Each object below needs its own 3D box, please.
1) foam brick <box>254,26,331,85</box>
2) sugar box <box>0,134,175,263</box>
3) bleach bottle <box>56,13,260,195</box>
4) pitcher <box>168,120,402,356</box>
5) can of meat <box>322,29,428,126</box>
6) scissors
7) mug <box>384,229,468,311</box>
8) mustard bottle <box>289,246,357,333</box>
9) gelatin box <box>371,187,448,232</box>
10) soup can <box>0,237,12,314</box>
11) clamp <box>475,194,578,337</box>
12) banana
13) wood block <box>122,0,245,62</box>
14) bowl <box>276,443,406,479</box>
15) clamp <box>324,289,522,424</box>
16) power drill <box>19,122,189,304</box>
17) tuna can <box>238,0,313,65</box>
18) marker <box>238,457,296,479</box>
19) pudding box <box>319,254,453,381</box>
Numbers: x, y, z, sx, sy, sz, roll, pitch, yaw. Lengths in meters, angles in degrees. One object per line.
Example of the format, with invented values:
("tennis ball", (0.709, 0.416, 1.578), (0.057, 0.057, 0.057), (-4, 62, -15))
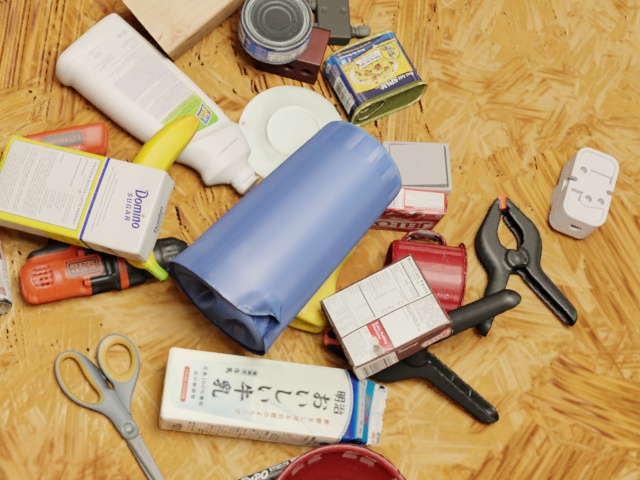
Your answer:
("foam brick", (-0.033, -0.226, 1.272), (0.078, 0.053, 0.051), (14, 69, -4))
("sugar box", (-0.247, -0.043, 1.093), (0.176, 0.048, 0.093), (15, 76, 9))
("bleach bottle", (-0.175, -0.140, 1.212), (0.251, 0.068, 0.102), (43, 69, 3))
("pitcher", (-0.036, -0.011, 1.107), (0.149, 0.145, 0.242), (41, 71, 9))
("can of meat", (0.064, -0.194, 1.276), (0.102, 0.057, 0.084), (-24, 75, -17))
("scissors", (-0.192, 0.180, 1.122), (0.202, 0.016, 0.096), (43, 70, 6))
("mug", (0.115, 0.034, 1.194), (0.081, 0.093, 0.117), (7, 53, -3))
("mustard bottle", (-0.008, 0.001, 1.194), (0.096, 0.058, 0.191), (20, 68, 5))
("gelatin box", (0.093, -0.033, 1.217), (0.089, 0.073, 0.030), (6, 71, -9))
("soup can", (-0.363, 0.028, 1.116), (0.068, 0.068, 0.102), (-11, 74, -14))
("clamp", (0.216, 0.033, 1.235), (0.120, 0.039, 0.171), (-12, 69, -20))
("banana", (-0.179, -0.050, 1.139), (0.069, 0.037, 0.198), (13, 69, -12))
("wood block", (-0.120, -0.308, 1.223), (0.206, 0.090, 0.091), (-40, 94, 0))
("bowl", (0.018, 0.292, 1.096), (0.162, 0.055, 0.162), (2, 76, -8))
("clamp", (0.111, 0.108, 1.153), (0.210, 0.165, 0.036), (14, 25, 2))
("power drill", (-0.247, -0.032, 1.164), (0.184, 0.057, 0.188), (-12, 73, -17))
("tuna can", (-0.051, -0.248, 1.228), (0.086, 0.034, 0.086), (3, 71, -8))
("marker", (-0.070, 0.254, 1.117), (0.121, 0.020, 0.020), (-17, 75, -16))
("pudding box", (0.068, 0.079, 1.108), (0.113, 0.039, 0.090), (-26, 62, -2))
